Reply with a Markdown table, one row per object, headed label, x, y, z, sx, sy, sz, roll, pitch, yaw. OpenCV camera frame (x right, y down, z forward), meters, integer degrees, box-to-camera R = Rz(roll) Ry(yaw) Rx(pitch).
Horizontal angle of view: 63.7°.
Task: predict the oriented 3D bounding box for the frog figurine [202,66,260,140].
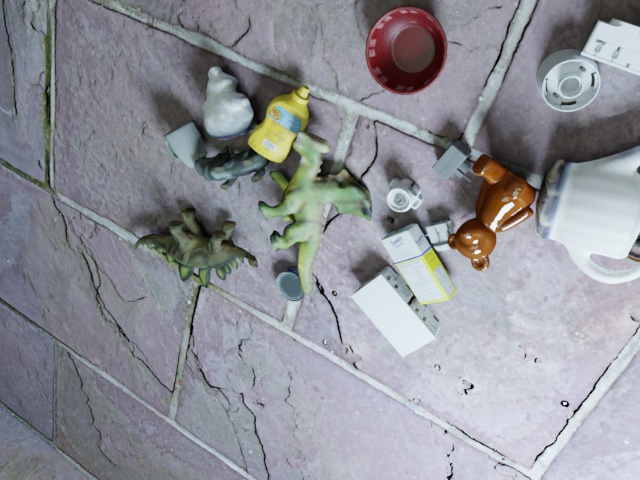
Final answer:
| label | x | y | z | sx | sy | sz | roll | pitch | yaw |
| --- | --- | --- | --- | --- | --- | --- | --- | --- | --- |
| frog figurine | -0.223 | -0.319 | 1.194 | 0.138 | 0.124 | 0.156 | 11 | 130 | 46 |

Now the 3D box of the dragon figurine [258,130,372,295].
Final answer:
| label | x | y | z | sx | sy | sz | roll | pitch | yaw |
| --- | --- | --- | --- | --- | --- | --- | --- | --- | --- |
| dragon figurine | 0.004 | -0.060 | 1.194 | 0.242 | 0.125 | 0.404 | -11 | 114 | 24 |

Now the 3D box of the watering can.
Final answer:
| label | x | y | z | sx | sy | sz | roll | pitch | yaw |
| --- | --- | --- | --- | --- | --- | --- | --- | --- | --- |
| watering can | 0.504 | -0.087 | 0.889 | 0.225 | 0.105 | 0.341 | 17 | 118 | 24 |
